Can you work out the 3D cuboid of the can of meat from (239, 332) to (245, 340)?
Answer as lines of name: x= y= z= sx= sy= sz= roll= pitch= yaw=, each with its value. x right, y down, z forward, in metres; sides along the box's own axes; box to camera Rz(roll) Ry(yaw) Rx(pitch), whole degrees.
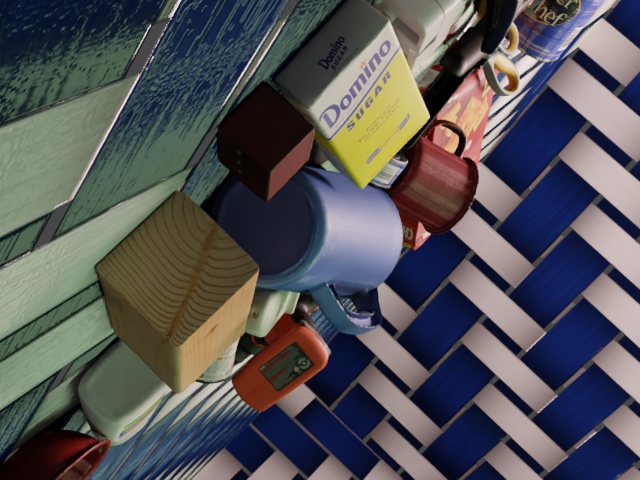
can of meat: x=-0.103 y=0.077 z=1.170 sx=0.084 sy=0.057 sz=0.102 roll=-54 pitch=-170 yaw=24

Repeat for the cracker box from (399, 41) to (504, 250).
cracker box: x=0.139 y=-0.118 z=1.269 sx=0.164 sy=0.072 sz=0.214 roll=-41 pitch=147 yaw=-43

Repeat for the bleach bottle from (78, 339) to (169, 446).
bleach bottle: x=-0.200 y=0.165 z=1.124 sx=0.102 sy=0.068 sz=0.251 roll=-43 pitch=174 yaw=-19

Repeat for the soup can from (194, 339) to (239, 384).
soup can: x=-0.109 y=0.086 z=1.081 sx=0.068 sy=0.068 sz=0.102 roll=-35 pitch=146 yaw=-59

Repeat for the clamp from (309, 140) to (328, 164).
clamp: x=0.002 y=-0.104 z=0.959 sx=0.120 sy=0.039 sz=0.171 roll=-40 pitch=165 yaw=-10

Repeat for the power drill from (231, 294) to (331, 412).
power drill: x=-0.060 y=0.117 z=1.205 sx=0.184 sy=0.057 sz=0.187 roll=-39 pitch=-162 yaw=9

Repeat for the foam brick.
foam brick: x=-0.041 y=-0.072 z=0.809 sx=0.051 sy=0.053 sz=0.078 roll=-45 pitch=172 yaw=-14

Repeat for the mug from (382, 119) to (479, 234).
mug: x=0.115 y=-0.074 z=1.145 sx=0.117 sy=0.081 sz=0.093 roll=-61 pitch=-153 yaw=4

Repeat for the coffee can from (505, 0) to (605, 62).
coffee can: x=0.300 y=-0.309 z=1.338 sx=0.102 sy=0.103 sz=0.140 roll=-39 pitch=169 yaw=-49

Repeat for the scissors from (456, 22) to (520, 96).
scissors: x=0.178 y=-0.230 z=1.179 sx=0.201 sy=0.016 sz=0.096 roll=36 pitch=62 yaw=-49

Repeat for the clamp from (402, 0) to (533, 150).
clamp: x=0.155 y=-0.192 z=1.058 sx=0.209 sy=0.036 sz=0.165 roll=-50 pitch=178 yaw=-19

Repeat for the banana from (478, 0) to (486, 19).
banana: x=0.218 y=-0.291 z=1.218 sx=0.069 sy=0.037 sz=0.198 roll=-42 pitch=171 yaw=-30

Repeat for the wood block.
wood block: x=-0.117 y=0.052 z=0.888 sx=0.090 sy=0.090 sz=0.206 roll=-44 pitch=172 yaw=-18

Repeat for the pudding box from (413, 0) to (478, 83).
pudding box: x=0.103 y=-0.197 z=1.048 sx=0.113 sy=0.039 sz=0.090 roll=-47 pitch=175 yaw=11

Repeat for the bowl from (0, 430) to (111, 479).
bowl: x=-0.284 y=0.241 z=1.061 sx=0.162 sy=0.055 sz=0.162 roll=-46 pitch=173 yaw=-8

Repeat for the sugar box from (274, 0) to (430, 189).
sugar box: x=0.032 y=-0.114 z=0.867 sx=0.093 sy=0.048 sz=0.176 roll=-47 pitch=159 yaw=-2

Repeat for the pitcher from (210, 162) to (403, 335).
pitcher: x=-0.007 y=0.001 z=1.003 sx=0.145 sy=0.149 sz=0.242 roll=-68 pitch=164 yaw=5

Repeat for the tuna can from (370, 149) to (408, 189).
tuna can: x=0.048 y=-0.093 z=1.093 sx=0.034 sy=0.086 sz=0.086 roll=-52 pitch=172 yaw=19
